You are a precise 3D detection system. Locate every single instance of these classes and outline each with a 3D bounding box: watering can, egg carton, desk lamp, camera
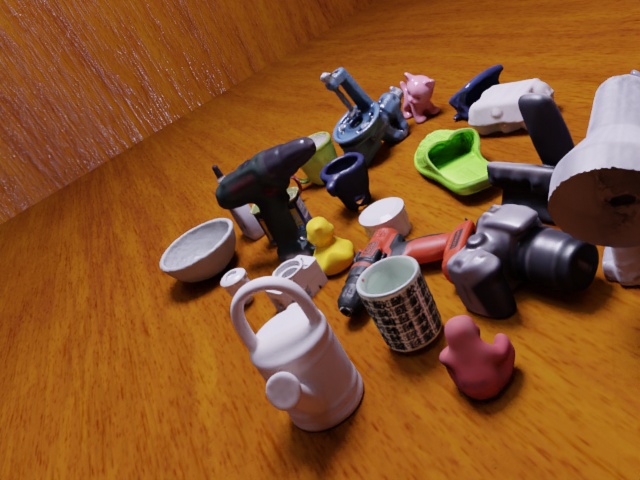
[{"bbox_3d":[-0.029,0.126,0.662,0.101,0.194,0.172,-33,27,-8],"label":"watering can"},{"bbox_3d":[0.359,-0.249,1.083,0.149,0.069,0.107,4,41,47],"label":"egg carton"},{"bbox_3d":[0.329,-0.051,0.607,0.117,0.214,0.203,-6,35,38],"label":"desk lamp"},{"bbox_3d":[0.246,0.020,0.688,0.143,0.101,0.136,-39,29,-20],"label":"camera"}]

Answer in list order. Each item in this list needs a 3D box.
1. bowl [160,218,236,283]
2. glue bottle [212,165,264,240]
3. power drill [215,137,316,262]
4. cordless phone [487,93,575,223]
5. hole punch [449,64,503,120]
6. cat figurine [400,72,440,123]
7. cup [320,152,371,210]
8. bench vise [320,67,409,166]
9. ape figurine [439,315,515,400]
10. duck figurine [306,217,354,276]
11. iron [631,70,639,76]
[{"bbox_3d":[-0.232,0.033,1.152,0.167,0.075,0.167,-22,28,13],"label":"bowl"},{"bbox_3d":[-0.175,-0.081,1.186,0.037,0.173,0.078,-37,28,-16],"label":"glue bottle"},{"bbox_3d":[-0.067,-0.067,1.019,0.229,0.209,0.076,-12,31,30],"label":"power drill"},{"bbox_3d":[0.295,-0.126,0.800,0.094,0.185,0.147,-41,29,-22],"label":"cordless phone"},{"bbox_3d":[0.326,-0.309,1.194,0.109,0.091,0.100,-34,27,-10],"label":"hole punch"},{"bbox_3d":[0.221,-0.337,1.312,0.067,0.118,0.127,-32,27,-6],"label":"cat figurine"},{"bbox_3d":[0.054,-0.098,1.083,0.091,0.095,0.118,-10,32,33],"label":"cup"},{"bbox_3d":[0.087,-0.289,1.243,0.121,0.220,0.208,-4,36,40],"label":"bench vise"},{"bbox_3d":[0.161,0.117,0.609,0.077,0.092,0.076,-9,33,33],"label":"ape figurine"},{"bbox_3d":[0.009,0.003,0.960,0.077,0.086,0.104,-28,27,2],"label":"duck figurine"},{"bbox_3d":[0.476,-0.131,0.684,0.119,0.142,0.257,-32,27,-7],"label":"iron"}]
